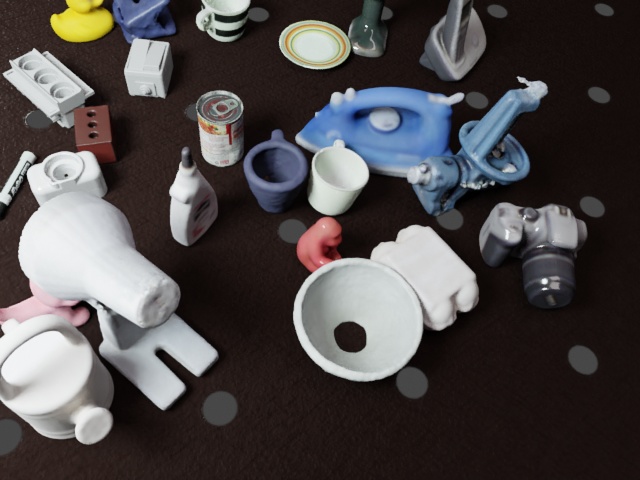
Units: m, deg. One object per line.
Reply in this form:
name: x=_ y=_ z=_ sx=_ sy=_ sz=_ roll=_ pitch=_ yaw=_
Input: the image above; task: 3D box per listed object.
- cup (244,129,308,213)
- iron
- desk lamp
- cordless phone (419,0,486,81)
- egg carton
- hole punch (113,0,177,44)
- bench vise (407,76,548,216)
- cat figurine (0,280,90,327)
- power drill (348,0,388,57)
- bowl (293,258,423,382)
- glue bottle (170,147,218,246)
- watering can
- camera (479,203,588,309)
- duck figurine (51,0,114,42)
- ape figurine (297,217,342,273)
cup: x=-0.066 y=-0.095 z=0.850 sx=0.092 sy=0.095 sz=0.117 roll=2 pitch=58 yaw=-6
iron: x=0.094 y=-0.189 z=0.900 sx=0.258 sy=0.141 sz=0.118 roll=4 pitch=58 yaw=-5
desk lamp: x=-0.222 y=0.067 z=0.660 sx=0.203 sy=0.213 sz=0.118 roll=36 pitch=61 yaw=15
cordless phone: x=0.258 y=-0.392 z=1.021 sx=0.094 sy=0.185 sz=0.148 roll=31 pitch=60 yaw=12
egg carton: x=0.147 y=0.051 z=0.802 sx=0.107 sy=0.069 sz=0.150 roll=-32 pitch=67 yaw=-23
hole punch: x=-0.317 y=-0.420 z=1.020 sx=0.101 sy=0.091 sz=0.108 roll=-18 pitch=62 yaw=-17
bench vise: x=0.237 y=-0.125 z=0.833 sx=0.208 sy=0.220 sz=0.121 roll=-35 pitch=68 yaw=-24
cat figurine: x=-0.338 y=0.067 z=0.701 sx=0.128 sy=0.118 sz=0.067 roll=-32 pitch=67 yaw=-23
power drill: x=0.100 y=-0.437 z=1.014 sx=0.075 sy=0.208 sz=0.229 roll=10 pitch=58 yaw=0
bowl: x=0.046 y=0.112 z=0.748 sx=0.167 sy=0.075 sz=0.167 roll=3 pitch=58 yaw=-5
glue bottle: x=-0.173 y=-0.064 z=0.771 sx=0.037 sy=0.173 sz=0.078 roll=27 pitch=59 yaw=10
watering can: x=-0.285 y=0.145 z=0.615 sx=0.172 sy=0.194 sz=0.101 roll=21 pitch=58 yaw=6
camera: x=0.315 y=0.020 z=0.824 sx=0.143 sy=0.101 sz=0.137 roll=9 pitch=58 yaw=-1
duck figurine: x=-0.419 y=-0.403 z=0.999 sx=0.105 sy=0.086 sz=0.077 roll=-24 pitch=64 yaw=-20
ape figurine: x=0.007 y=0.003 z=0.800 sx=0.076 sy=0.092 sz=0.078 roll=20 pitch=58 yaw=6
